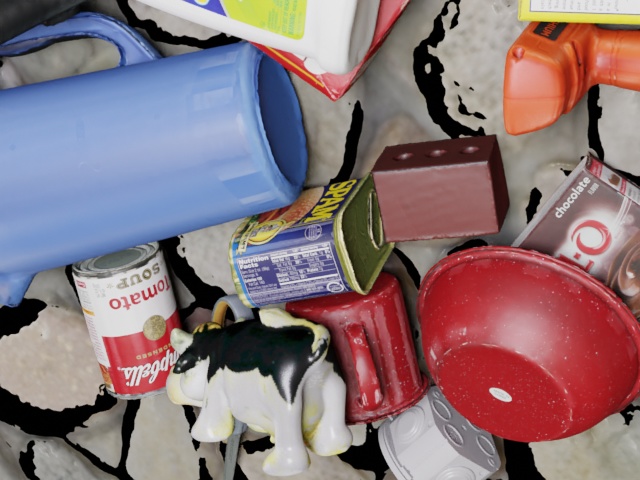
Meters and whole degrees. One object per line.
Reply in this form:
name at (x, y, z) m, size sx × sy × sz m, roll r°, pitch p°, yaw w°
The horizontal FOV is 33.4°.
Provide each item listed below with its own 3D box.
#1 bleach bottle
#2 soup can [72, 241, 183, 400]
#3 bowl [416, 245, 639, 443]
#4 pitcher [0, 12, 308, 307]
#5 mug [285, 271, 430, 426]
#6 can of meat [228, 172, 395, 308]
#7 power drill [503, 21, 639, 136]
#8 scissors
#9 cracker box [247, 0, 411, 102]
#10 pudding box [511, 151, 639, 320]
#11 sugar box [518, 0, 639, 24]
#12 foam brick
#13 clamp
bleach bottle at (-0.090, -0.172, 0.600) m, size 0.251 × 0.068 × 0.103 m, roll 16°, pitch 118°, yaw 13°
soup can at (-0.138, 0.057, 0.788) m, size 0.069 × 0.068 × 0.102 m, roll -5°, pitch 112°, yaw 18°
bowl at (0.128, 0.081, 0.697) m, size 0.162 × 0.055 × 0.162 m, roll 20°, pitch 139°, yaw 18°
pitcher at (-0.139, -0.064, 0.710) m, size 0.243 × 0.145 × 0.149 m, roll -11°, pitch 131°, yaw 17°
mug at (0.024, 0.074, 0.726) m, size 0.093 × 0.117 × 0.081 m, roll -13°, pitch 105°, yaw 1°
can of meat at (-0.005, 0.001, 0.707) m, size 0.084 × 0.102 × 0.057 m, roll -11°, pitch 110°, yaw 23°
power drill at (0.199, -0.081, 0.576) m, size 0.188 × 0.184 × 0.057 m, roll 10°, pitch 119°, yaw 22°
scissors at (-0.052, 0.138, 0.808) m, size 0.096 × 0.016 × 0.202 m, roll 22°, pitch 122°, yaw 45°
cracker box at (0.006, -0.215, 0.625) m, size 0.164 × 0.072 × 0.214 m, roll 35°, pitch 118°, yaw 0°
pudding box at (0.176, 0.013, 0.694) m, size 0.090 × 0.039 × 0.114 m, roll 33°, pitch 118°, yaw 0°
sugar box at (0.202, -0.146, 0.586) m, size 0.176 × 0.093 × 0.048 m, roll 7°, pitch 116°, yaw 14°
foam brick at (0.079, -0.033, 0.694) m, size 0.078 × 0.053 × 0.051 m, roll -5°, pitch 111°, yaw 18°
clamp at (-0.170, -0.150, 0.659) m, size 0.171 × 0.120 × 0.039 m, roll -33°, pitch 116°, yaw -16°
